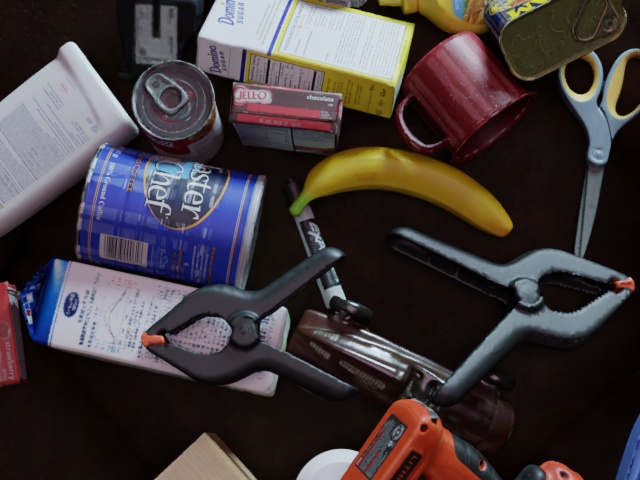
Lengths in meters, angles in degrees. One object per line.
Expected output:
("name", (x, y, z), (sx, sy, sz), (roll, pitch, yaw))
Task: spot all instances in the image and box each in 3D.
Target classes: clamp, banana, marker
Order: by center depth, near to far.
("clamp", (-0.050, 0.081, 0.835), (0.171, 0.039, 0.120), (-15, 74, 2))
("clamp", (0.166, 0.062, 0.895), (0.209, 0.036, 0.164), (1, 59, -10))
("banana", (0.073, -0.045, 0.935), (0.197, 0.037, 0.069), (5, 89, -2))
("marker", (-0.006, 0.001, 0.937), (0.020, 0.020, 0.121), (-20, 81, -3))

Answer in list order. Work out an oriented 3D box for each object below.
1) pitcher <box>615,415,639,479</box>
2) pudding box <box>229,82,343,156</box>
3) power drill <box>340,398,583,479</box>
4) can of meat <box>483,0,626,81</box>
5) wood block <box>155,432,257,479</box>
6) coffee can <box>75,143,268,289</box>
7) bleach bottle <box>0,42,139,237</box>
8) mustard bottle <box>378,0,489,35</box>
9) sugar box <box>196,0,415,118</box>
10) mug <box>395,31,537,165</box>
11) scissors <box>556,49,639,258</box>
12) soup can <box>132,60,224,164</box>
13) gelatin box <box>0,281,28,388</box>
("pitcher", (0.337, 0.171, 0.851), (0.145, 0.149, 0.243), (7, 73, 39))
("pudding box", (-0.027, -0.102, 0.908), (0.090, 0.113, 0.039), (7, 84, 2))
("power drill", (0.103, 0.228, 0.848), (0.187, 0.057, 0.184), (36, 85, -21))
("can of meat", (0.194, -0.188, 0.898), (0.102, 0.084, 0.057), (-27, 117, 10))
("wood block", (-0.052, 0.262, 0.857), (0.091, 0.090, 0.206), (-43, 82, -7))
("coffee can", (-0.123, -0.018, 0.896), (0.140, 0.103, 0.103), (12, 80, -1))
("bleach bottle", (-0.286, -0.059, 0.929), (0.251, 0.068, 0.102), (-36, 85, -4))
("mustard bottle", (0.146, -0.233, 0.956), (0.191, 0.058, 0.096), (-9, 97, -1))
("sugar box", (-0.012, -0.169, 0.938), (0.176, 0.048, 0.093), (13, 48, 5))
("mug", (0.116, -0.119, 0.921), (0.117, 0.093, 0.081), (-35, 77, -13))
("scissors", (0.232, -0.089, 0.953), (0.096, 0.016, 0.201), (27, 81, 6))
("soup can", (-0.119, -0.105, 0.915), (0.068, 0.102, 0.068), (0, 80, 0))
("gelatin box", (-0.296, 0.085, 0.920), (0.073, 0.030, 0.089), (-10, 81, -1))
